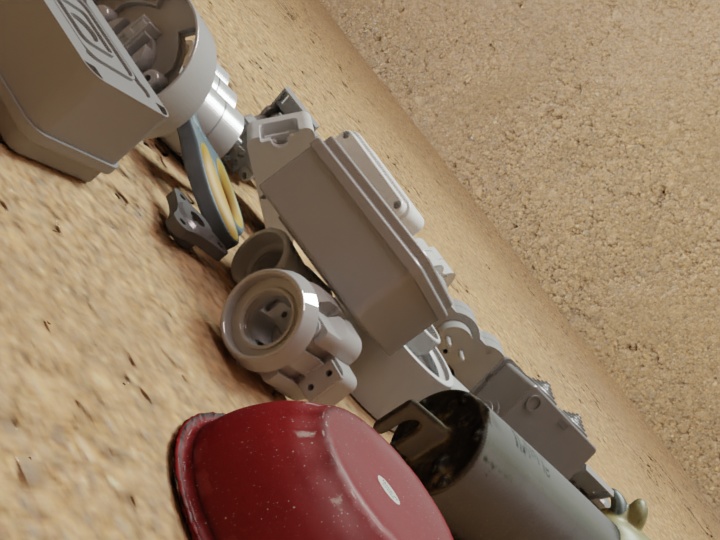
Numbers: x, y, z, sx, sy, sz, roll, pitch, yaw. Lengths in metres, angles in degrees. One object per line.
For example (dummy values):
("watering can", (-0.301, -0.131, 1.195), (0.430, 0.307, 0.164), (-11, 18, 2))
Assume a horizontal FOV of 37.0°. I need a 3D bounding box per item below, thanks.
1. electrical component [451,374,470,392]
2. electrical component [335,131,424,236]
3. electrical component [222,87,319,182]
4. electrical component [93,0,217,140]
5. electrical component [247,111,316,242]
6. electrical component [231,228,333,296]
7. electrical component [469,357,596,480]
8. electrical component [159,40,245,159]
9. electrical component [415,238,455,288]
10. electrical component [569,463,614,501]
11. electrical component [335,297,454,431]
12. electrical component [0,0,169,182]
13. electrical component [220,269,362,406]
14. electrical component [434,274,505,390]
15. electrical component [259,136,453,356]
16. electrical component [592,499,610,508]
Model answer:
("electrical component", (0.075, 0.114, 0.820), (0.081, 0.043, 0.043), (44, 12, -31))
("electrical component", (-0.002, -0.069, 1.035), (0.113, 0.078, 0.057), (56, 9, 26))
("electrical component", (-0.075, -0.103, 0.865), (0.042, 0.081, 0.064), (51, 39, 6))
("electrical component", (-0.137, -0.127, 0.636), (0.099, 0.099, 0.064), (54, 5, 21))
("electrical component", (-0.052, -0.068, 0.807), (0.055, 0.050, 0.089), (-104, -177, -66))
("electrical component", (-0.047, 0.009, 0.689), (0.065, 0.044, 0.044), (47, 10, -44))
("electrical component", (0.111, 0.127, 0.779), (0.100, 0.099, 0.048), (45, -1, -27))
("electrical component", (-0.112, -0.114, 0.803), (0.074, 0.052, 0.138), (44, 13, -32))
("electrical component", (0.063, 0.011, 1.099), (0.073, 0.052, 0.138), (55, 11, 21))
("electrical component", (0.146, 0.179, 0.817), (0.042, 0.081, 0.063), (43, 42, -31))
("electrical component", (0.021, 0.054, 0.759), (0.108, 0.060, 0.108), (48, 11, -12))
("electrical component", (-0.163, -0.109, 0.561), (0.113, 0.057, 0.078), (54, 11, 21))
("electrical component", (-0.040, 0.034, 0.587), (0.078, 0.058, 0.057), (57, 10, 34))
("electrical component", (0.088, 0.064, 1.019), (0.138, 0.052, 0.073), (47, 12, -14))
("electrical component", (0.000, -0.013, 0.671), (0.108, 0.056, 0.108), (53, 0, 22))
("electrical component", (0.197, 0.213, 0.959), (0.138, 0.052, 0.074), (52, 10, 7))
